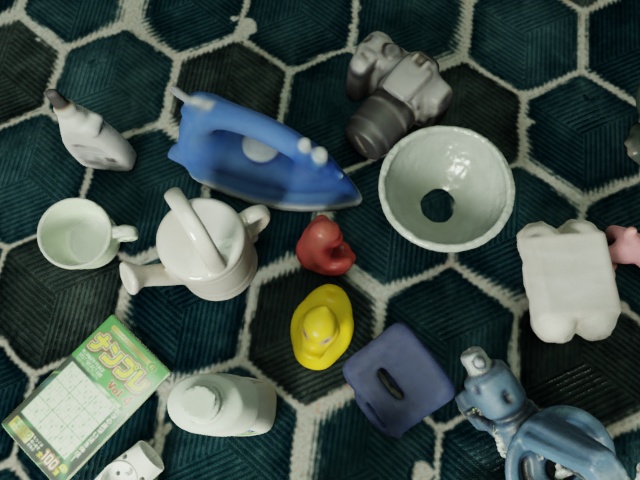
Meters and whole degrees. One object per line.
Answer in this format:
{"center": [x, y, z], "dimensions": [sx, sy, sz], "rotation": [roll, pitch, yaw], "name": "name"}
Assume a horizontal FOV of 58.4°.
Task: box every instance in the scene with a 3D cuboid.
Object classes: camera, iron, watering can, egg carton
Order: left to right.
{"center": [-0.138, 0.008, 0.649], "dimensions": [0.101, 0.194, 0.173], "rotation": [36, 77, 11], "name": "watering can"}
{"center": [-0.065, -0.117, 0.713], "dimensions": [0.258, 0.141, 0.119], "rotation": [20, 75, 7], "name": "iron"}
{"center": [0.084, -0.186, 0.753], "dimensions": [0.143, 0.101, 0.137], "rotation": [39, 78, 11], "name": "camera"}
{"center": [0.299, 0.049, 0.695], "dimensions": [0.107, 0.069, 0.150], "rotation": [-5, 73, 0], "name": "egg carton"}

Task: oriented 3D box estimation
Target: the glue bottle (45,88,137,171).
{"center": [-0.290, -0.136, 0.705], "dimensions": [0.078, 0.173, 0.037], "rotation": [8, 74, 4], "name": "glue bottle"}

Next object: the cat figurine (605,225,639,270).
{"center": [0.414, 0.014, 0.679], "dimensions": [0.127, 0.118, 0.067], "rotation": [21, 75, 7], "name": "cat figurine"}

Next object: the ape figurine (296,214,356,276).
{"center": [0.006, 0.003, 0.702], "dimensions": [0.076, 0.092, 0.078], "rotation": [-6, 73, -1], "name": "ape figurine"}

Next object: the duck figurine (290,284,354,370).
{"center": [0.002, 0.099, 0.676], "dimensions": [0.077, 0.086, 0.104], "rotation": [17, 74, 6], "name": "duck figurine"}

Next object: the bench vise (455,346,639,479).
{"center": [0.215, 0.204, 0.572], "dimensions": [0.207, 0.220, 0.121], "rotation": [34, 77, 11], "name": "bench vise"}

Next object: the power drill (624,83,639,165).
{"center": [0.476, -0.159, 0.682], "dimensions": [0.229, 0.208, 0.075], "rotation": [-8, 73, -1], "name": "power drill"}

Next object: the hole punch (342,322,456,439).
{"center": [0.087, 0.162, 0.653], "dimensions": [0.101, 0.091, 0.108], "rotation": [-36, 76, -9], "name": "hole punch"}

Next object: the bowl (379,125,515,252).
{"center": [0.154, -0.056, 0.726], "dimensions": [0.167, 0.075, 0.167], "rotation": [0, 73, 1], "name": "bowl"}
